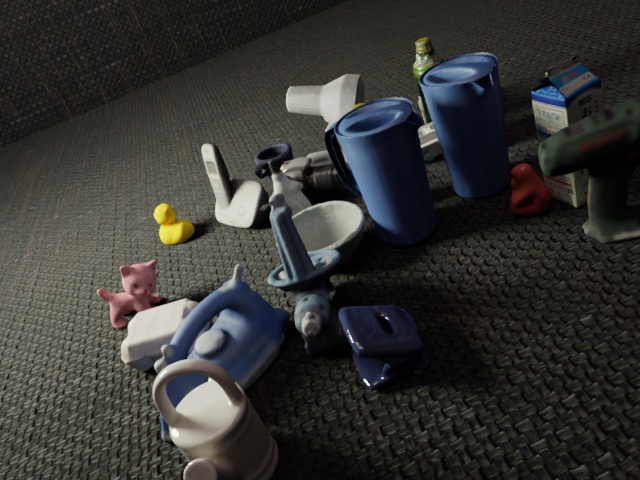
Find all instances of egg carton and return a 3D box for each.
[{"bbox_3d":[-0.261,0.161,0.977,0.150,0.069,0.107,-18,32,7],"label":"egg carton"}]

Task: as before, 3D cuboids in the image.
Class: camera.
[{"bbox_3d":[-0.020,-0.121,1.222,0.136,0.101,0.143,-8,34,21],"label":"camera"}]

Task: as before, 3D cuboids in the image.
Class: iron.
[{"bbox_3d":[-0.166,0.160,0.853,0.118,0.142,0.259,9,44,40],"label":"iron"}]

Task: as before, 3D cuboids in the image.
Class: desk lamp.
[{"bbox_3d":[0.022,-0.260,1.298,0.202,0.214,0.118,-8,35,22],"label":"desk lamp"}]

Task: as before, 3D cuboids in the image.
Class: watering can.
[{"bbox_3d":[-0.127,0.222,0.686,0.101,0.194,0.172,-30,33,-13],"label":"watering can"}]

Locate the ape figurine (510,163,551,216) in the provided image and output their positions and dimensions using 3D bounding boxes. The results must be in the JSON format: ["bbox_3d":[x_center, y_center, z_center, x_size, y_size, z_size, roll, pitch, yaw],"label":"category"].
[{"bbox_3d":[0.345,-0.089,0.961,0.078,0.092,0.075,-38,35,-23],"label":"ape figurine"}]

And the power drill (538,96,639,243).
[{"bbox_3d":[0.437,-0.104,0.817,0.229,0.209,0.075,-12,33,16],"label":"power drill"}]

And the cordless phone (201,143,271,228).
[{"bbox_3d":[-0.191,-0.121,1.245,0.147,0.185,0.094,11,44,41],"label":"cordless phone"}]

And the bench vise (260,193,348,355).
[{"bbox_3d":[-0.016,0.045,0.859,0.121,0.220,0.206,-28,32,-9],"label":"bench vise"}]

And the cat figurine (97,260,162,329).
[{"bbox_3d":[-0.358,0.093,1.092,0.128,0.118,0.067,-21,32,2],"label":"cat figurine"}]

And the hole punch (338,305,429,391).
[{"bbox_3d":[0.086,0.132,0.790,0.101,0.091,0.108,-24,32,-3],"label":"hole punch"}]

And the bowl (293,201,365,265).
[{"bbox_3d":[0.010,0.004,1.043,0.167,0.075,0.167,-16,32,10],"label":"bowl"}]

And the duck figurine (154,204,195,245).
[{"bbox_3d":[-0.342,-0.042,1.315,0.104,0.086,0.078,12,45,42],"label":"duck figurine"}]

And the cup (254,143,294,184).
[{"bbox_3d":[-0.102,-0.159,1.334,0.091,0.095,0.118,4,40,35],"label":"cup"}]

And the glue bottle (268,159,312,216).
[{"bbox_3d":[-0.063,-0.083,1.123,0.078,0.173,0.037,-15,33,12],"label":"glue bottle"}]
